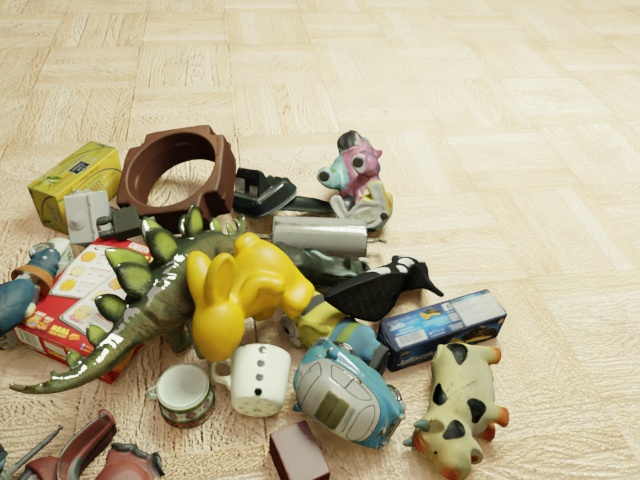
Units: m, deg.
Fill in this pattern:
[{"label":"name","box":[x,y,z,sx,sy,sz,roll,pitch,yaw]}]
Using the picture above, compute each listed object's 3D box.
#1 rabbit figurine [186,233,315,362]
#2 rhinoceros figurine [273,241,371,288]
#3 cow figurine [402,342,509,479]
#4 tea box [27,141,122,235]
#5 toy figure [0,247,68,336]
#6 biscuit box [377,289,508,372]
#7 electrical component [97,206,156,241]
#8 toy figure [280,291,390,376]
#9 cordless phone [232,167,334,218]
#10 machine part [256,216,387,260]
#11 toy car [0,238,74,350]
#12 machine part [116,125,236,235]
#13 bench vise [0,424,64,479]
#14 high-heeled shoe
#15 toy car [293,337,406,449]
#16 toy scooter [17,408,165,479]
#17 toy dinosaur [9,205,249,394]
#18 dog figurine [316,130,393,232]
[{"label":"rabbit figurine","box":[-0.110,0.081,0.731,0.122,0.162,0.173,3,44,42]},{"label":"rhinoceros figurine","box":[0.005,0.047,0.878,0.190,0.073,0.112,12,-9,-40]},{"label":"cow figurine","box":[0.184,0.227,0.733,0.127,0.085,0.195,13,46,0]},{"label":"tea box","box":[-0.454,-0.102,1.018,0.068,0.098,0.170,17,47,14]},{"label":"toy figure","box":[-0.425,0.069,0.768,0.058,0.064,0.154,-29,25,30]},{"label":"biscuit box","box":[0.188,0.140,0.840,0.203,0.062,0.059,-13,47,-17]},{"label":"electrical component","box":[-0.325,-0.030,0.903,0.094,0.021,0.063,-16,47,-11]},{"label":"toy figure","box":[0.022,0.142,0.812,0.180,0.082,0.089,23,39,24]},{"label":"cordless phone","box":[-0.068,-0.082,1.050,0.184,0.088,0.147,6,6,-33]},{"label":"machine part","box":[-0.002,-0.003,0.965,0.243,0.079,0.079,1,44,-3]},{"label":"toy car","box":[-0.452,0.079,0.843,0.056,0.073,0.202,9,44,6]},{"label":"machine part","box":[-0.264,-0.110,1.007,0.201,0.087,0.201,-7,56,9]},{"label":"bench vise","box":[-0.469,0.213,0.654,0.241,0.223,0.129,1,49,46]},{"label":"high-heeled shoe","box":[0.087,0.059,0.862,0.248,0.086,0.145,4,21,-33]},{"label":"toy car","box":[0.025,0.209,0.704,0.162,0.109,0.103,36,13,21]},{"label":"toy scooter","box":[-0.262,0.277,0.653,0.184,0.075,0.135,11,43,14]},{"label":"toy dinosaur","box":[-0.217,0.074,0.768,0.105,0.198,0.471,-15,27,30]},{"label":"dog figurine","box":[0.085,-0.124,1.082,0.108,0.191,0.219,-25,10,21]}]
